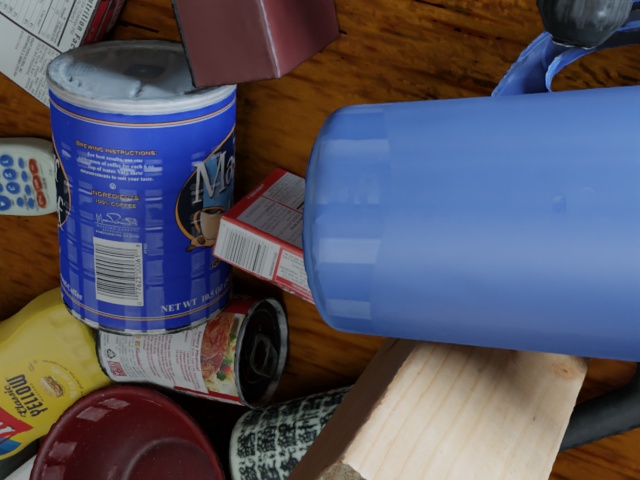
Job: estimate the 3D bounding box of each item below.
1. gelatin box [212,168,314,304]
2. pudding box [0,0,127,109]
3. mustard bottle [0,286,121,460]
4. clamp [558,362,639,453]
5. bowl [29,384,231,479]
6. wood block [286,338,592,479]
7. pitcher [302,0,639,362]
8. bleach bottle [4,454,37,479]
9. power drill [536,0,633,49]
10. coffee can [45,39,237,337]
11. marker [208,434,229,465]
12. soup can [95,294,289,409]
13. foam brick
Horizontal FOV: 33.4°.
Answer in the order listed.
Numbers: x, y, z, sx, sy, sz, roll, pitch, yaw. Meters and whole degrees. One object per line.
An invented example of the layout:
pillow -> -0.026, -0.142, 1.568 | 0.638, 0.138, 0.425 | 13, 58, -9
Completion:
gelatin box -> -0.004, 0.001, 0.594 | 0.089, 0.073, 0.030 | 25, 124, 12
pudding box -> -0.174, -0.144, 0.625 | 0.113, 0.039, 0.090 | 36, 124, 3
mustard bottle -> -0.222, 0.102, 0.722 | 0.192, 0.058, 0.096 | -21, 117, 12
clamp -> 0.186, 0.085, 0.566 | 0.120, 0.039, 0.172 | 22, 116, 10
bowl -> -0.109, 0.172, 0.675 | 0.162, 0.055, 0.162 | -4, 83, 30
wood block -> 0.056, 0.102, 0.535 | 0.090, 0.205, 0.091 | 42, 125, 1
pitcher -> 0.121, -0.018, 0.478 | 0.243, 0.149, 0.145 | 1, 124, 16
bleach bottle -> -0.128, 0.256, 0.756 | 0.103, 0.068, 0.251 | -37, 86, 15
power drill -> 0.188, -0.150, 0.413 | 0.187, 0.057, 0.184 | 12, 118, 6
coffee can -> -0.099, -0.031, 0.606 | 0.103, 0.102, 0.140 | 14, 120, 19
marker -> -0.027, 0.150, 0.713 | 0.121, 0.020, 0.020 | 9, 118, 22
soup can -> -0.079, 0.064, 0.665 | 0.102, 0.068, 0.068 | 6, 117, 24
foam brick -> -0.032, -0.116, 0.548 | 0.053, 0.078, 0.051 | -3, 114, 28
